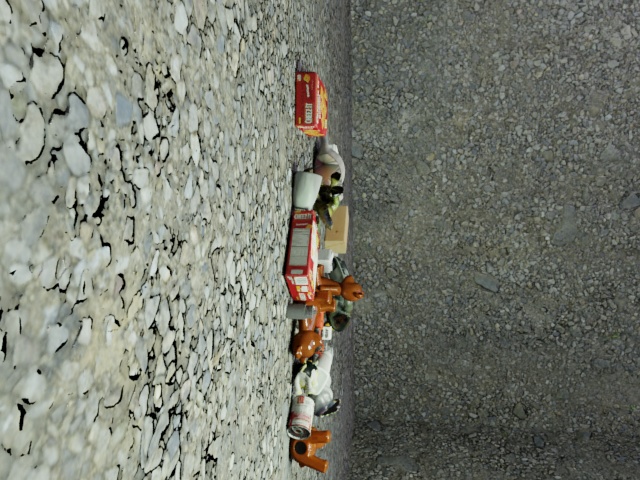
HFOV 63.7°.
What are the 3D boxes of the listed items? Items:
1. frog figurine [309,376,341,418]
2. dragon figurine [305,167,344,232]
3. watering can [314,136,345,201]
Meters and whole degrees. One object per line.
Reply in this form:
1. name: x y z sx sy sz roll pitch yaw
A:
1. frog figurine: -0.002 0.551 1.867 0.162 0.123 0.134 53 -6 34
2. dragon figurine: 0.005 -0.085 1.692 0.420 0.122 0.237 -92 -175 -51
3. watering can: 0.029 -0.307 1.952 0.227 0.104 0.344 -61 137 -73
